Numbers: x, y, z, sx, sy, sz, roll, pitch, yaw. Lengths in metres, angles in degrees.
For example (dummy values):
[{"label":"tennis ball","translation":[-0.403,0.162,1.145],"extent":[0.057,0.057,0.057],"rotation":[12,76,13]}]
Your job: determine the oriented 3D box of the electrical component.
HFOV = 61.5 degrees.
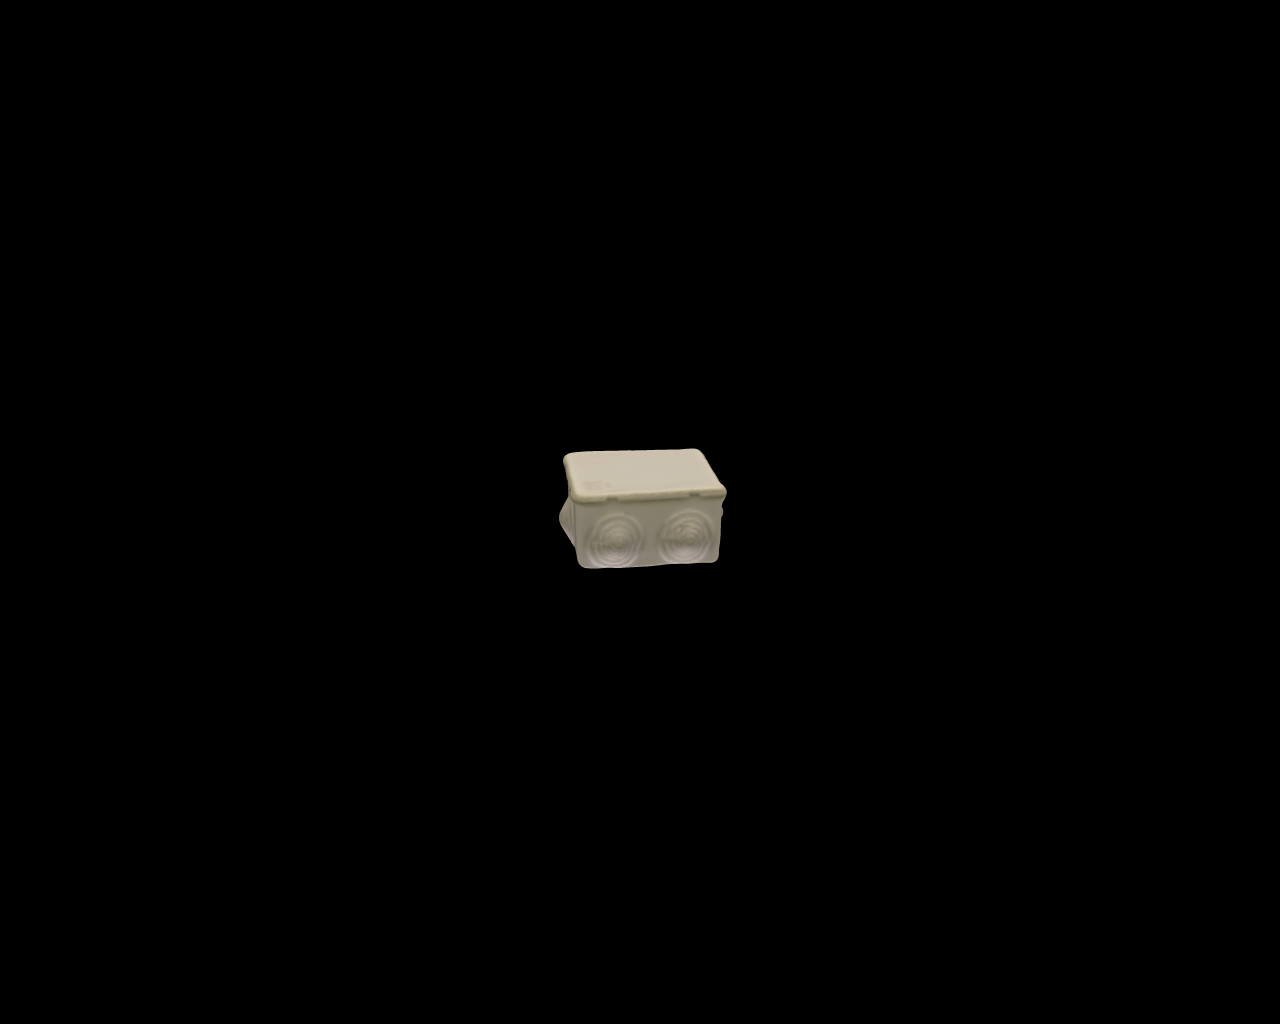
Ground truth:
[{"label":"electrical component","translation":[0.001,-0.003,0.650],"extent":[0.100,0.048,0.100],"rotation":[-3,20,-7]}]
